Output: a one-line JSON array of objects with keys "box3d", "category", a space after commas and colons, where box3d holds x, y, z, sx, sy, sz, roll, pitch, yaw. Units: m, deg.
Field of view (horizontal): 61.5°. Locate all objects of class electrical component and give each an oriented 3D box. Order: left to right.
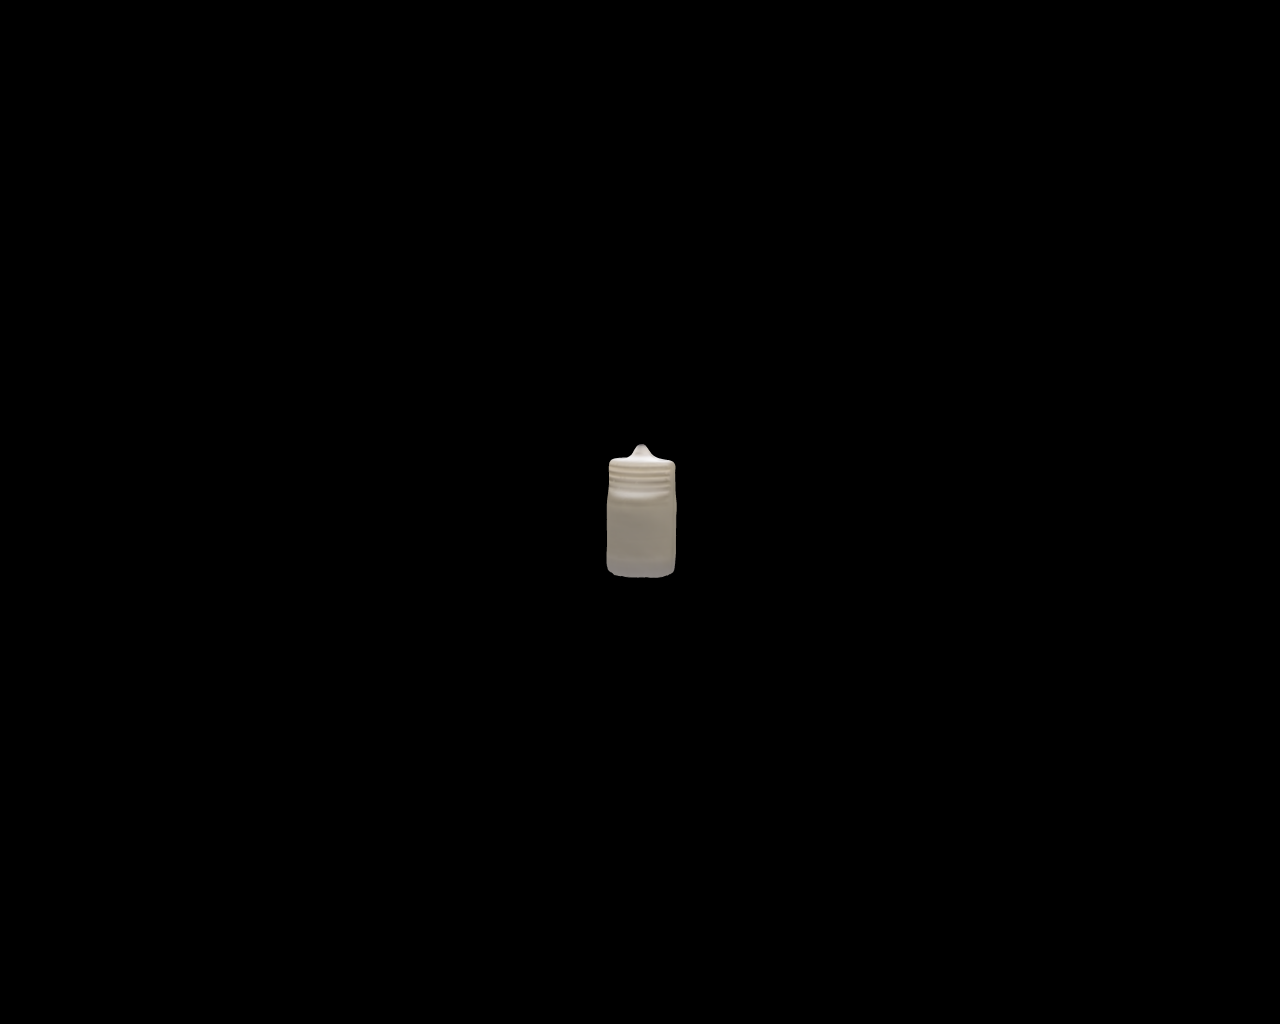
[{"box3d": [0.001, -0.003, 0.650, 0.043, 0.080, 0.043, 0, 9, 0], "category": "electrical component"}]
